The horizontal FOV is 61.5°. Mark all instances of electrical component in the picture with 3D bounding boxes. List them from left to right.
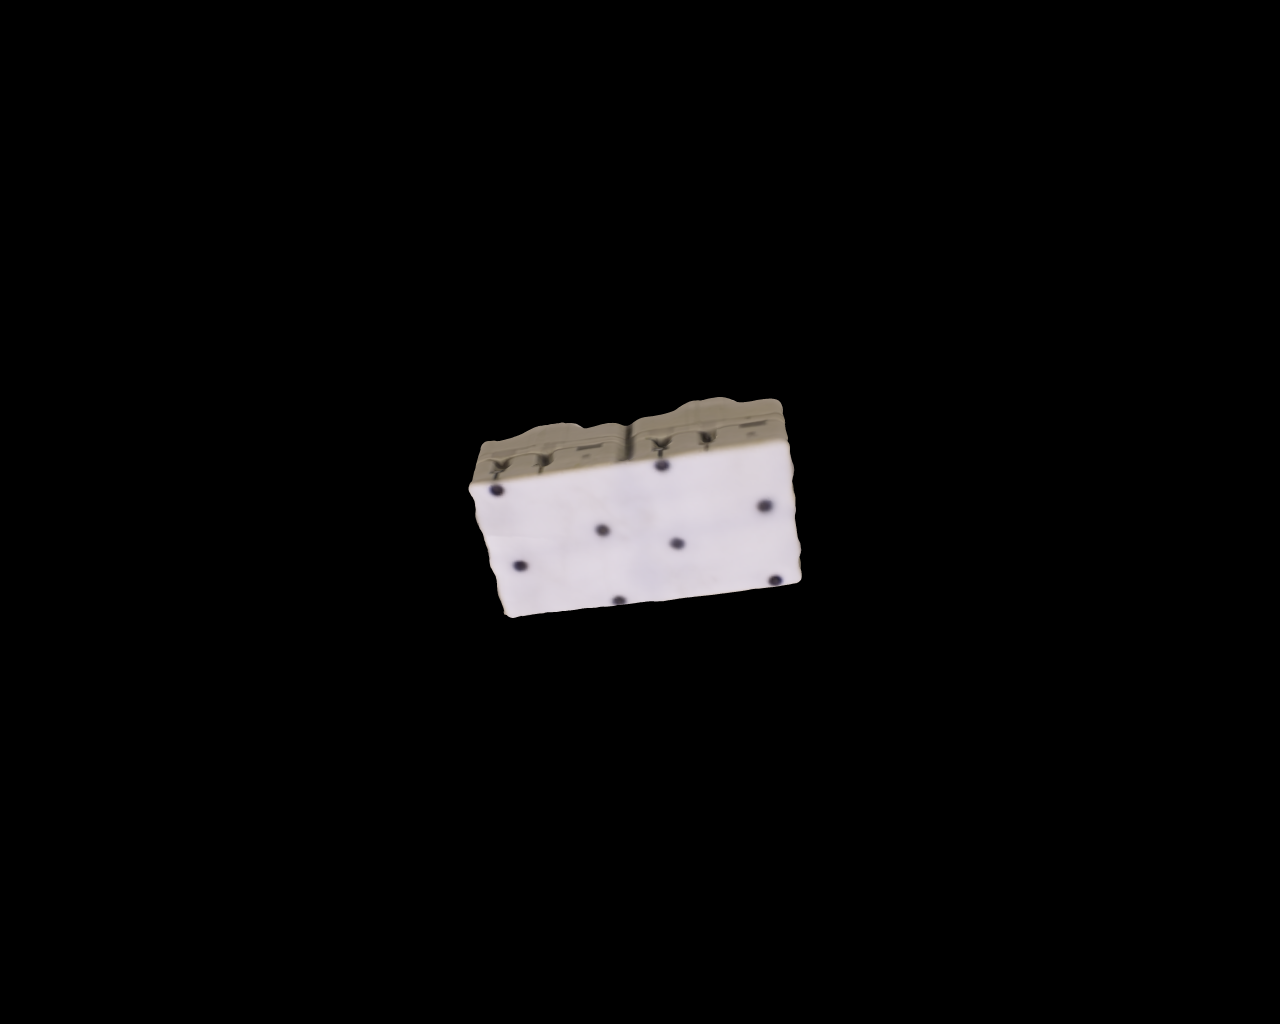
[{"bbox_3d":[0.001,-0.003,0.650,0.186,0.105,0.060,-8,34,5],"label":"electrical component"}]
